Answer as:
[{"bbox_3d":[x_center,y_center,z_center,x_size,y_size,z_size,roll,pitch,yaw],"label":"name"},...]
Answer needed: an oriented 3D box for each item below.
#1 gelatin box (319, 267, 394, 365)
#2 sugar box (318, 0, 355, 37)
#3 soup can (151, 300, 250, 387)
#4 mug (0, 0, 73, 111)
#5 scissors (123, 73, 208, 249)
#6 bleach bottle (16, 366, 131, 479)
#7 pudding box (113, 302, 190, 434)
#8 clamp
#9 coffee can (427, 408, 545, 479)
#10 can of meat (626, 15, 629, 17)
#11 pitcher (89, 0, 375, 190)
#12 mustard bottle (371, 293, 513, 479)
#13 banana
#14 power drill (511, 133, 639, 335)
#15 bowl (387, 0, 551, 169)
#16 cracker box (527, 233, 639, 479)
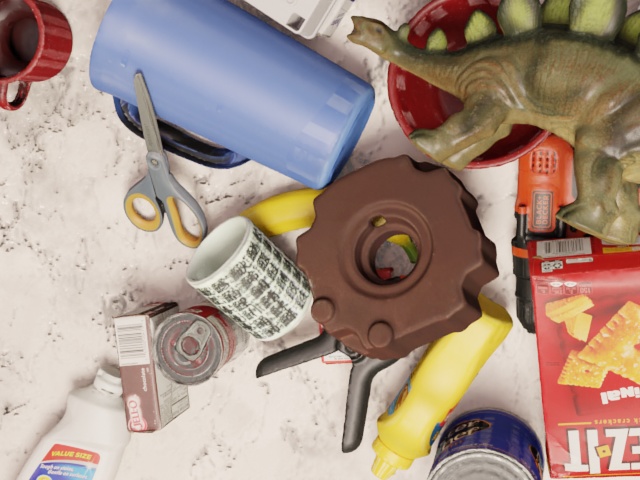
[{"bbox_3d":[0.036,0.073,1.017,0.073,0.030,0.089,-4,95,11],"label":"gelatin box"},{"bbox_3d":[0.018,-0.285,0.980,0.093,0.048,0.176,37,105,7],"label":"sugar box"},{"bbox_3d":[-0.110,0.095,1.013,0.068,0.102,0.068,1,95,12],"label":"soup can"},{"bbox_3d":[-0.294,-0.184,1.037,0.093,0.081,0.117,7,97,11],"label":"mug"},{"bbox_3d":[-0.166,-0.070,1.001,0.096,0.016,0.201,1,132,28],"label":"scissors"},{"bbox_3d":[-0.263,0.242,1.082,0.102,0.068,0.251,25,97,9],"label":"bleach bottle"},{"bbox_3d":[-0.161,0.122,1.033,0.039,0.090,0.113,-4,94,11],"label":"pudding box"},{"bbox_3d":[0.036,0.109,0.983,0.171,0.039,0.120,-44,87,11],"label":"clamp"},{"bbox_3d":[0.148,0.216,0.950,0.103,0.140,0.103,1,95,12],"label":"coffee can"},{"bbox_3d":[0.306,-0.154,0.904,0.084,0.102,0.057,-9,53,15],"label":"can of meat"},{"bbox_3d":[-0.080,-0.138,0.981,0.243,0.149,0.145,28,84,5],"label":"pitcher"},{"bbox_3d":[0.103,0.138,0.974,0.058,0.096,0.192,33,101,6],"label":"mustard bottle"},{"bbox_3d":[-0.002,-0.017,1.013,0.198,0.037,0.069,4,95,12],"label":"banana"},{"bbox_3d":[0.265,-0.003,0.947,0.188,0.057,0.184,2,102,11],"label":"power drill"},{"bbox_3d":[0.144,-0.140,0.944,0.162,0.055,0.162,-1,87,18],"label":"bowl"},{"bbox_3d":[0.269,0.101,0.915,0.164,0.072,0.214,-5,115,13],"label":"cracker box"}]
